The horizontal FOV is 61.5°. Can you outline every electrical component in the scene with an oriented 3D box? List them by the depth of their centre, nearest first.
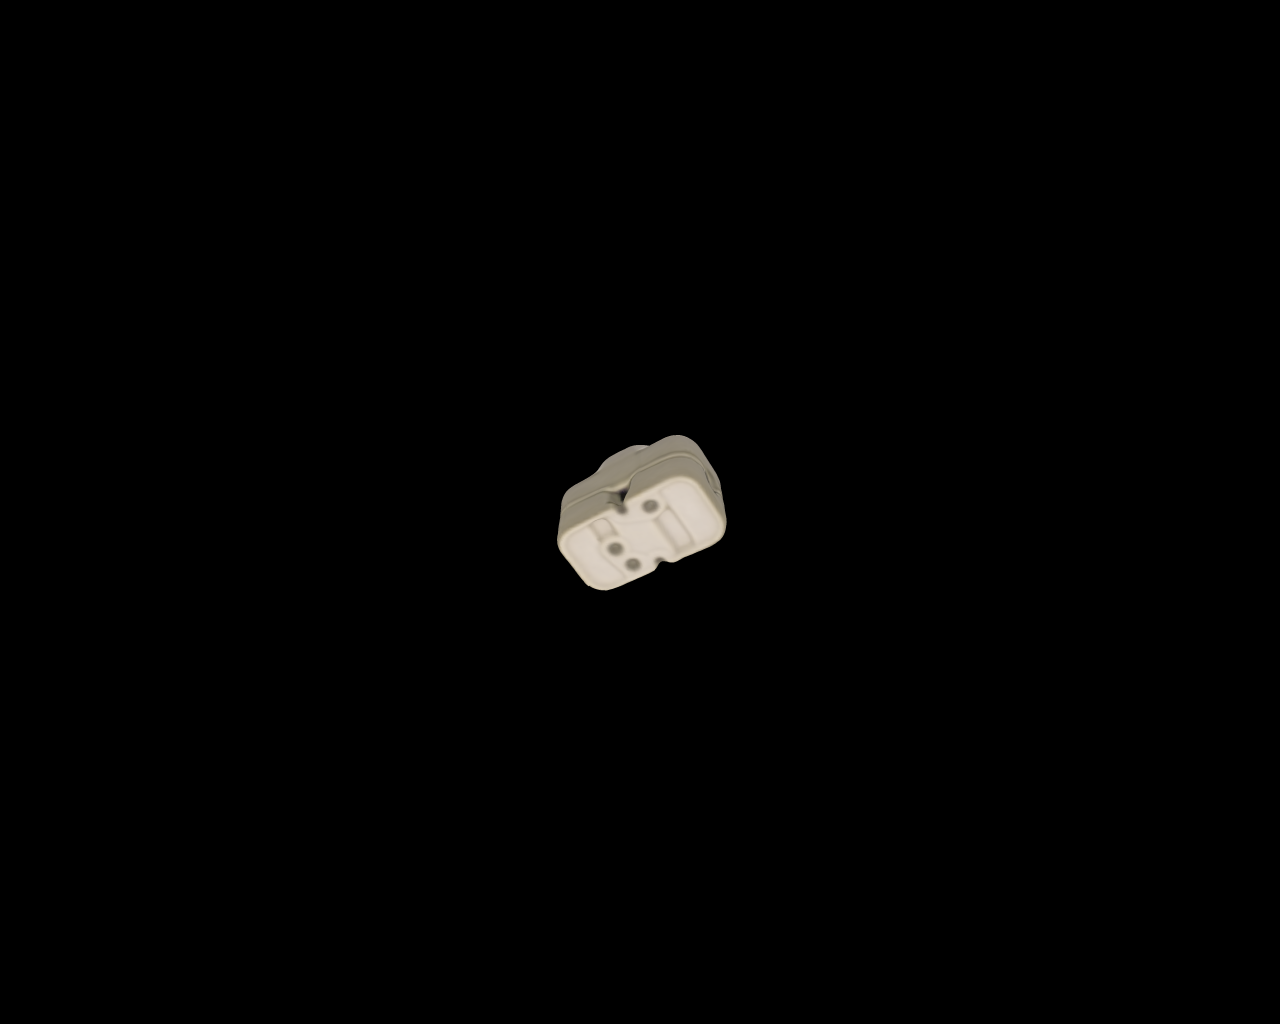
[{"bbox_3d":[0.001,-0.003,0.650,0.095,0.053,0.059,-26,30,17],"label":"electrical component"}]
